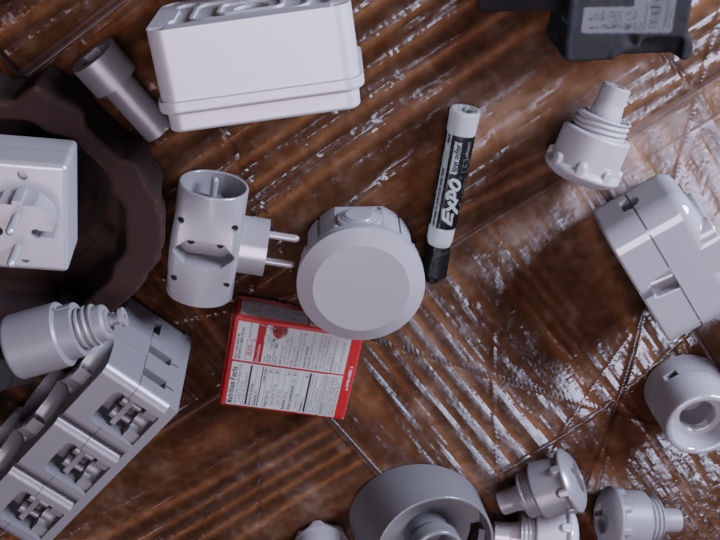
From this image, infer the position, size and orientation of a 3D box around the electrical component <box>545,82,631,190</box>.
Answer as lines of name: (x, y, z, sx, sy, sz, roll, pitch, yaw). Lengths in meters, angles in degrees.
electrical component: (0.144, -0.083, 0.653, 0.048, 0.048, 0.062, 16, 109, -11)

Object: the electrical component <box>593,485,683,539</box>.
electrical component: (0.208, 0.185, 0.799, 0.062, 0.048, 0.048, 4, 118, -11)

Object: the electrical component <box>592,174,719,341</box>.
electrical component: (0.199, -0.010, 0.688, 0.059, 0.053, 0.095, -31, 115, 13)

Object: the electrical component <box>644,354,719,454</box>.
electrical component: (0.231, 0.094, 0.749, 0.055, 0.047, 0.055, -1, 118, -2)

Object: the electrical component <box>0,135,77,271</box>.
electrical component: (-0.184, -0.029, 0.589, 0.047, 0.076, 0.065, 4, 118, -7)

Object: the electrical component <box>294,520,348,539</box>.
electrical component: (-0.029, 0.220, 0.798, 0.043, 0.062, 0.043, -1, 118, -2)

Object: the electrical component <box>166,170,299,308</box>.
electrical component: (-0.079, -0.017, 0.679, 0.079, 0.043, 0.077, 8, 117, -7)

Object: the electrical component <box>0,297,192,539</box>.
electrical component: (-0.186, 0.098, 0.711, 0.062, 0.089, 0.150, 38, 111, -20)

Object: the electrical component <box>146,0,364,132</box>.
electrical component: (-0.056, -0.121, 0.605, 0.113, 0.078, 0.057, -7, 115, 2)

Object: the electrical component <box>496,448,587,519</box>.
electrical component: (0.131, 0.161, 0.784, 0.062, 0.048, 0.048, -23, 117, 18)

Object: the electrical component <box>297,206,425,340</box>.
electrical component: (0.000, 0.000, 0.687, 0.080, 0.051, 0.080, -1, 118, -2)

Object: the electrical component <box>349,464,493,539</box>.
electrical component: (0.047, 0.194, 0.800, 0.099, 0.064, 0.099, -5, 112, -13)

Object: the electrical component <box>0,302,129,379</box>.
electrical component: (-0.178, 0.038, 0.646, 0.078, 0.040, 0.040, -16, 118, 4)

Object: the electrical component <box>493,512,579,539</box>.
electrical component: (0.131, 0.199, 0.804, 0.062, 0.048, 0.048, 5, 118, 3)
